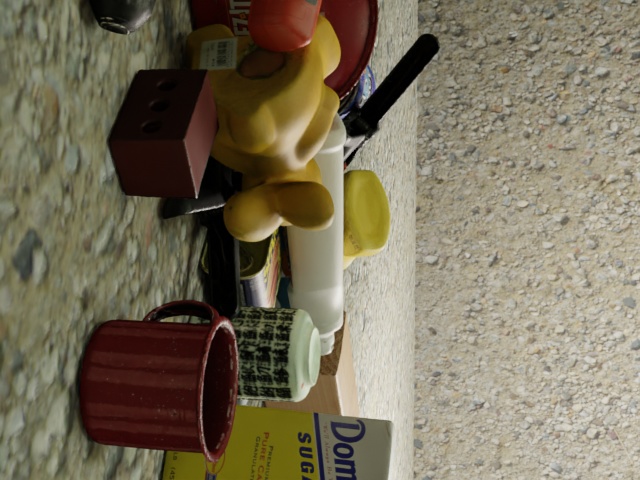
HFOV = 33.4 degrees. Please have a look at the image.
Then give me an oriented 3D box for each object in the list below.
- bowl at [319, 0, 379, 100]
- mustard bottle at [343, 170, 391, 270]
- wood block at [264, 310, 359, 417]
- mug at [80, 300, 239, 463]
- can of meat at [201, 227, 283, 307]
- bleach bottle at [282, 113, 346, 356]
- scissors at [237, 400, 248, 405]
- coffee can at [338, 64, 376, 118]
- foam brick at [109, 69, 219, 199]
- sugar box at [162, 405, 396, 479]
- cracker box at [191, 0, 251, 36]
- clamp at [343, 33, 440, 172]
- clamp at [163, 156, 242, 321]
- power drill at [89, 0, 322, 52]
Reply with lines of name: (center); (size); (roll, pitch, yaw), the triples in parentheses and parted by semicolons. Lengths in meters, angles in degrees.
bowl: (-0.016, -0.212, 1.045); (0.055, 0.162, 0.162); (2, 90, -41)
mustard bottle: (0.017, -0.012, 1.268); (0.192, 0.058, 0.096); (148, -66, -62)
wood block: (-0.009, 0.174, 1.231); (0.206, 0.091, 0.090); (81, 15, -48)
mug: (-0.101, 0.085, 0.695); (0.093, 0.081, 0.117); (82, 15, -47)
can of meat: (-0.067, 0.019, 0.961); (0.084, 0.057, 0.102); (85, 12, -49)
bleach bottle: (-0.007, 0.001, 1.014); (0.102, 0.068, 0.251); (-108, -168, -63)
scissors: (-0.078, 0.173, 1.047); (0.096, 0.016, 0.202); (47, 47, -76)
coffee can: (0.004, -0.174, 1.186); (0.140, 0.103, 0.103); (-8, 100, -80)
foam brick: (-0.105, -0.073, 0.726); (0.051, 0.053, 0.078); (82, 13, -45)
sugar box: (-0.032, 0.181, 0.840); (0.048, 0.176, 0.093); (69, 25, -67)
cracker box: (-0.055, -0.271, 0.909); (0.213, 0.072, 0.164); (-77, 165, -46)
clamp: (0.049, -0.127, 1.126); (0.164, 0.036, 0.210); (-46, 177, -18)
clamp: (-0.087, -0.031, 0.877); (0.171, 0.039, 0.120); (-88, 166, -44)
power drill: (-0.069, -0.197, 0.715); (0.187, 0.057, 0.184); (26, 74, -54)
